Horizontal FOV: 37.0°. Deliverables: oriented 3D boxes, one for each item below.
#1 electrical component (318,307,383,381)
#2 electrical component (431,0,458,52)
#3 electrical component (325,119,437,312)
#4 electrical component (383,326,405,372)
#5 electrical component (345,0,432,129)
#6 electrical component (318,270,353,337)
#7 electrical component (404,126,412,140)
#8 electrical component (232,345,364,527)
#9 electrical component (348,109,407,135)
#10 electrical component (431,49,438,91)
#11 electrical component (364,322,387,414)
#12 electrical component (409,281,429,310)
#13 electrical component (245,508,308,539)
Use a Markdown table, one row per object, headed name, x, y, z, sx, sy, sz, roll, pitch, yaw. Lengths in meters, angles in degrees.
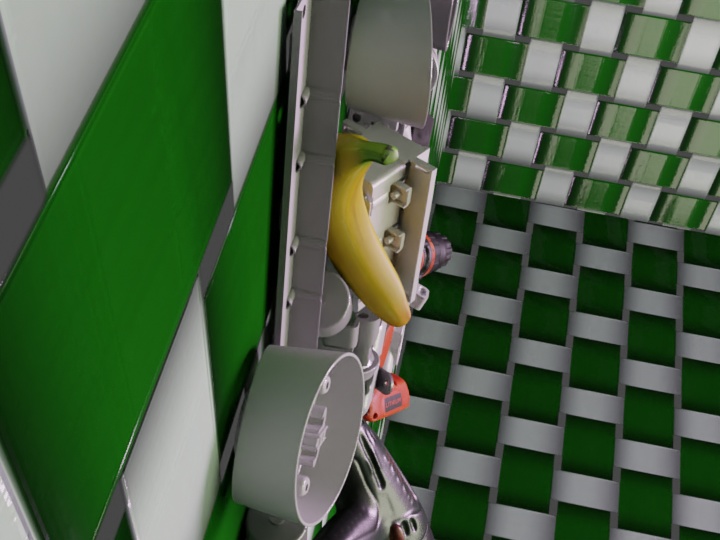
| name | x | y | z | sx | sy | sz | roll | pitch | yaw |
| --- | --- | --- | --- | --- | --- | --- | --- | --- | --- |
| electrical component | -0.012 | 0.052 | 0.842 | 0.078 | 0.058 | 0.057 | -68 | 166 | -65 |
| electrical component | 0.053 | -0.244 | 0.910 | 0.108 | 0.060 | 0.108 | 11 | 90 | -85 |
| electrical component | 0.006 | -0.034 | 0.760 | 0.063 | 0.079 | 0.121 | -37 | 147 | -37 |
| electrical component | 0.019 | 0.077 | 1.251 | 0.054 | 0.059 | 0.095 | 42 | 59 | -84 |
| electrical component | 0.024 | -0.151 | 0.745 | 0.099 | 0.064 | 0.099 | 11 | 90 | -85 |
| electrical component | -0.025 | 0.025 | 0.715 | 0.078 | 0.040 | 0.040 | 78 | 23 | -79 |
| electrical component | 0.024 | -0.086 | 0.906 | 0.077 | 0.043 | 0.079 | 94 | -20 | -45 |
| electrical component | -0.035 | 0.091 | 0.602 | 0.099 | 0.064 | 0.099 | 11 | 90 | -86 |
| electrical component | 0.017 | -0.134 | 0.842 | 0.063 | 0.042 | 0.081 | -56 | 156 | -68 |
| electrical component | 0.044 | -0.188 | 0.977 | 0.047 | 0.055 | 0.055 | -79 | 178 | -58 |
| electrical component | -0.011 | 0.075 | 0.911 | 0.059 | 0.054 | 0.095 | -54 | 154 | -79 |
| electrical component | 0.028 | 0.030 | 1.190 | 0.057 | 0.078 | 0.058 | -58 | -174 | 25 |
| electrical component | -0.055 | 0.180 | 0.710 | 0.078 | 0.040 | 0.040 | 95 | 7 | -49 |
